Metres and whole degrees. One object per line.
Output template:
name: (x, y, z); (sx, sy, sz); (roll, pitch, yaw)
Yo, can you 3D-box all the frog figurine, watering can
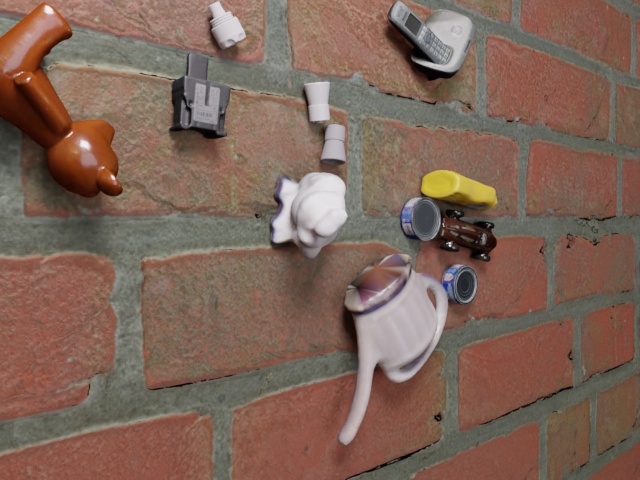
frog figurine: (0.002, -0.040, 0.795); (0.121, 0.159, 0.139); (35, 71, -34)
watering can: (0.114, 0.171, 0.917); (0.353, 0.104, 0.221); (-42, 114, -30)
